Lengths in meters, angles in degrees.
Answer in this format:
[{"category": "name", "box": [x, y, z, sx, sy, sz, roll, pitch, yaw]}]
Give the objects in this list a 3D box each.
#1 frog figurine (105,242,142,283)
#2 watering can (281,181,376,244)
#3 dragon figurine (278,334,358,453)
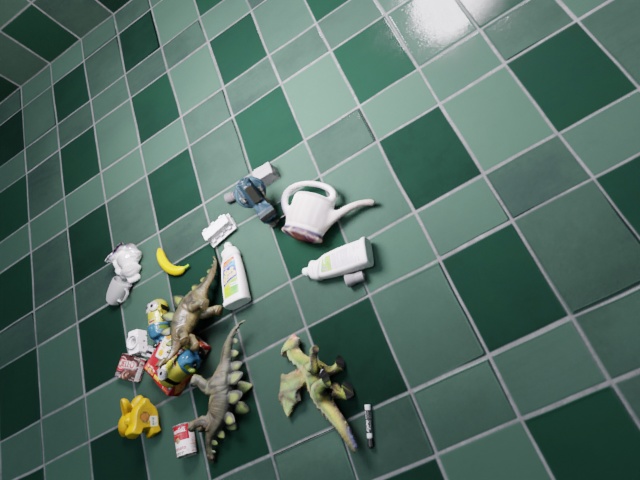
[{"category": "frog figurine", "box": [-0.798, 0.097, 2.155, 0.138, 0.122, 0.159, -45, 94, -3]}, {"category": "watering can", "box": [0.005, -0.091, 1.800, 0.349, 0.103, 0.226, 15, 79, 25]}, {"category": "dragon figurine", "box": [-0.030, 0.480, 1.616, 0.239, 0.121, 0.419, -35, 56, 31]}]
